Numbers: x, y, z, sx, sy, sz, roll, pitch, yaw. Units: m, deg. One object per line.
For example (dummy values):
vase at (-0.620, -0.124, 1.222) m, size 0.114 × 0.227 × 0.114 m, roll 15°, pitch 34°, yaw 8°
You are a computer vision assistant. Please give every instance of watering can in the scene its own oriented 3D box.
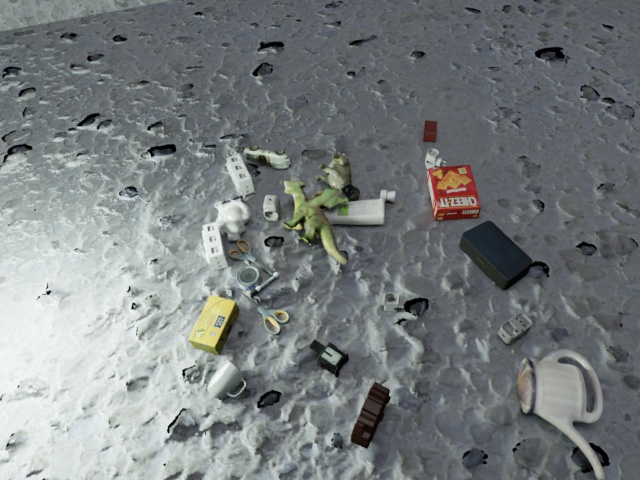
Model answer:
watering can at (0.668, 0.460, 1.428) m, size 0.224 × 0.101 × 0.356 m, roll 6°, pitch 54°, yaw 10°

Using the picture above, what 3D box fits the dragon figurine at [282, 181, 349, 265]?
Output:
dragon figurine at (0.006, -0.094, 1.864) m, size 0.414 × 0.120 × 0.245 m, roll 33°, pitch 76°, yaw 26°

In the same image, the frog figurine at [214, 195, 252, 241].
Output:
frog figurine at (-0.320, -0.075, 1.939) m, size 0.138 × 0.122 × 0.160 m, roll -16°, pitch 89°, yaw -17°
